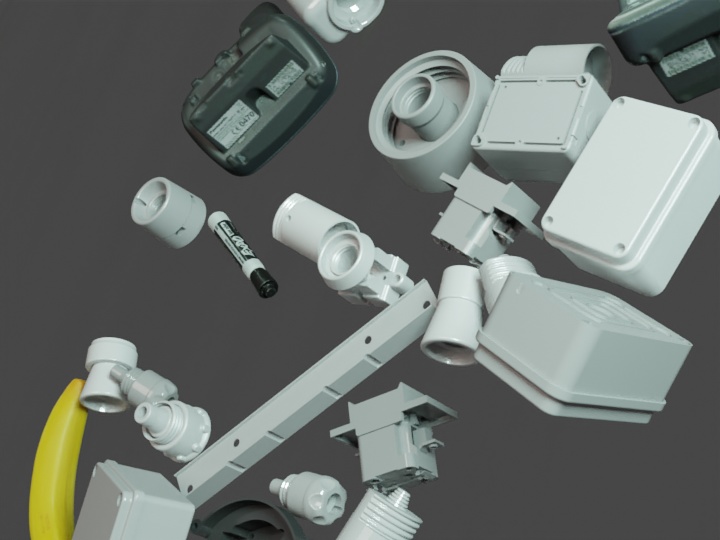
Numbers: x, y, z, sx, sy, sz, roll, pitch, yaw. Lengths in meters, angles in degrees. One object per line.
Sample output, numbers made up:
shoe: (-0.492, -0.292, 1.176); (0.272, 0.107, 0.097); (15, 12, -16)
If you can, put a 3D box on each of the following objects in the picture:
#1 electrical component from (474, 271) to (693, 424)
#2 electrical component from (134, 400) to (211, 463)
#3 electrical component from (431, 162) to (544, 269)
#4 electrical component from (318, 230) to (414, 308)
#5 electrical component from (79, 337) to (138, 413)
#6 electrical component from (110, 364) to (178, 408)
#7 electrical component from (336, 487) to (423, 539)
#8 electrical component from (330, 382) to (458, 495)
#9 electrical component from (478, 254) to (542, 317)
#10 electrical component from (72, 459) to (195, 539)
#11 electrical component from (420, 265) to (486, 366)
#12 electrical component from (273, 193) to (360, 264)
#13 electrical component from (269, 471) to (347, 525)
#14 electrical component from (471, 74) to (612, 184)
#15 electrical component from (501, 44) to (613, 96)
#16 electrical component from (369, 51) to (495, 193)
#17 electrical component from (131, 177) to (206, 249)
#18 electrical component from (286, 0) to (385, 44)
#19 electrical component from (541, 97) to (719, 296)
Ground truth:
electrical component: (0.134, 0.048, 0.648); (0.078, 0.113, 0.057); (38, 109, 45)
electrical component: (-0.155, 0.126, 0.871); (0.048, 0.062, 0.048); (-18, 55, 28)
electrical component: (0.090, -0.036, 0.787); (0.081, 0.042, 0.063); (33, 91, 45)
electrical component: (0.000, 0.000, 0.826); (0.066, 0.055, 0.048); (4, 68, 40)
electrical component: (-0.223, 0.093, 0.956); (0.045, 0.045, 0.055); (-17, 55, 30)
electrical component: (-0.187, 0.100, 0.919); (0.061, 0.035, 0.035); (29, 84, 19)
electrical component: (0.008, 0.183, 0.721); (0.043, 0.043, 0.081); (29, 85, 44)
electrical component: (0.025, 0.119, 0.747); (0.081, 0.042, 0.063); (-24, 54, 27)
electrical component: (0.108, 0.023, 0.735); (0.043, 0.043, 0.081); (-31, 48, 21)
electrical component: (-0.177, 0.210, 0.809); (0.109, 0.056, 0.108); (8, 81, 65)
electrical component: (0.071, 0.030, 0.764); (0.044, 0.044, 0.065); (-6, 57, 36)
electrical component: (-0.041, -0.034, 0.888); (0.081, 0.043, 0.043); (29, 85, 44)
electrical component: (-0.041, 0.163, 0.778); (0.061, 0.035, 0.035); (6, 69, 42)
electrical component: (0.130, -0.100, 0.778); (0.096, 0.061, 0.061); (8, 70, 41)
electrical component: (0.143, -0.146, 0.808); (0.081, 0.043, 0.043); (8, 70, 41)
electrical component: (0.057, -0.122, 0.849); (0.108, 0.060, 0.108); (-19, 55, 29)
electrical component: (-0.180, -0.055, 1.008); (0.055, 0.047, 0.055); (-19, 55, 29)
electrical component: (-0.015, -0.260, 0.992); (0.095, 0.054, 0.059); (-44, 46, 10)
electrical component: (0.182, -0.050, 0.710); (0.078, 0.057, 0.113); (27, 83, 44)
